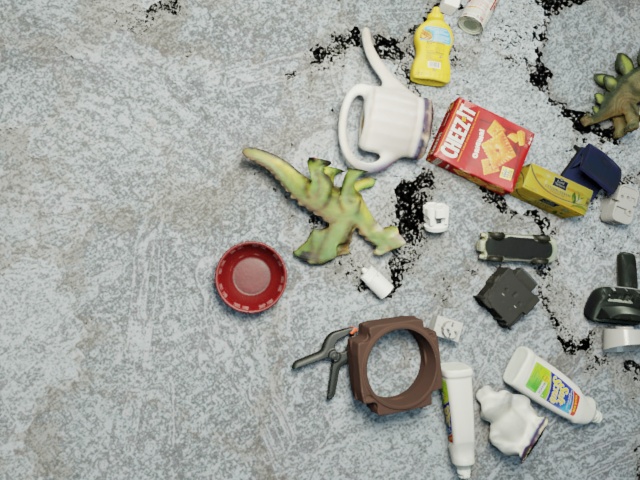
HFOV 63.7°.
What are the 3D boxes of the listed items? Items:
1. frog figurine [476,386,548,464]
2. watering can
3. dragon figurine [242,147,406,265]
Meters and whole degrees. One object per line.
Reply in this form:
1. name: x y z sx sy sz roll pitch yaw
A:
1. frog figurine: 0.436 0.420 1.210 0.161 0.136 0.122 33 12 34
2. watering can: 0.164 -0.322 1.221 0.224 0.349 0.103 10 -5 -6
3. dragon figurine: 0.004 -0.060 1.189 0.410 0.242 0.122 12 3 -4
